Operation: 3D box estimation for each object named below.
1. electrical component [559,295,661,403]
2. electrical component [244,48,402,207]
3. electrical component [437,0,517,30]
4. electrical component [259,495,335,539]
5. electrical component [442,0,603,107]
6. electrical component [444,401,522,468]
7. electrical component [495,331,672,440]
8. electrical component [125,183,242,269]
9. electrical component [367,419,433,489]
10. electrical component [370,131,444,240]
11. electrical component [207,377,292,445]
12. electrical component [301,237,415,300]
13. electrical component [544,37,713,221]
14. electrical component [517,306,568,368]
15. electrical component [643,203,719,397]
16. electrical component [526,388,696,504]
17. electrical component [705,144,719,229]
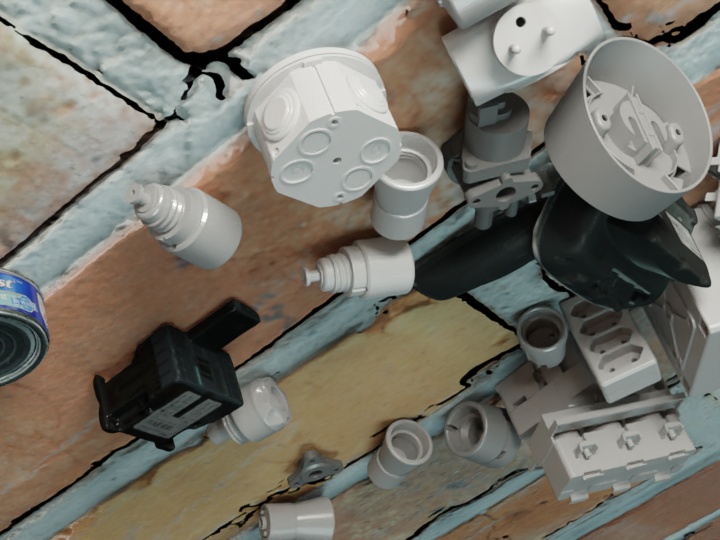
[{"bbox_3d":[0.207,0.066,0.878,0.047,0.083,0.075,-26,145,7],"label":"electrical component"},{"bbox_3d":[-0.020,-0.077,0.590,0.080,0.051,0.080,-15,145,-10],"label":"electrical component"},{"bbox_3d":[0.070,-0.154,0.543,0.078,0.040,0.040,-28,145,8],"label":"electrical component"},{"bbox_3d":[-0.061,0.233,0.999,0.065,0.044,0.044,2,139,-24],"label":"electrical component"},{"bbox_3d":[0.088,-0.122,0.570,0.077,0.079,0.044,-27,101,8],"label":"electrical component"},{"bbox_3d":[0.108,0.146,0.960,0.047,0.055,0.055,22,127,-41],"label":"electrical component"},{"bbox_3d":[0.209,0.119,0.970,0.150,0.061,0.089,19,129,-44],"label":"electrical component"},{"bbox_3d":[-0.103,-0.029,0.619,0.040,0.040,0.078,-36,143,19],"label":"electrical component"},{"bbox_3d":[0.032,0.168,0.961,0.044,0.044,0.065,-2,146,-26],"label":"electrical component"},{"bbox_3d":[0.026,-0.048,0.663,0.044,0.044,0.065,-13,150,-12],"label":"electrical component"},{"bbox_3d":[-0.087,0.112,0.817,0.062,0.043,0.043,-30,145,14],"label":"electrical component"},{"bbox_3d":[0.000,0.000,0.715,0.078,0.040,0.040,-8,143,-20],"label":"electrical component"},{"bbox_3d":[0.162,-0.081,0.646,0.099,0.099,0.064,2,145,-30],"label":"electrical component"},{"bbox_3d":[0.149,0.056,0.873,0.040,0.040,0.046,-23,151,2],"label":"electrical component"},{"bbox_3d":[0.264,0.024,0.832,0.056,0.108,0.108,-16,146,-4],"label":"electrical component"},{"bbox_3d":[0.211,0.147,0.895,0.121,0.063,0.078,-9,143,-18],"label":"electrical component"},{"bbox_3d":[0.306,-0.049,0.783,0.079,0.063,0.121,4,169,45],"label":"electrical component"}]
